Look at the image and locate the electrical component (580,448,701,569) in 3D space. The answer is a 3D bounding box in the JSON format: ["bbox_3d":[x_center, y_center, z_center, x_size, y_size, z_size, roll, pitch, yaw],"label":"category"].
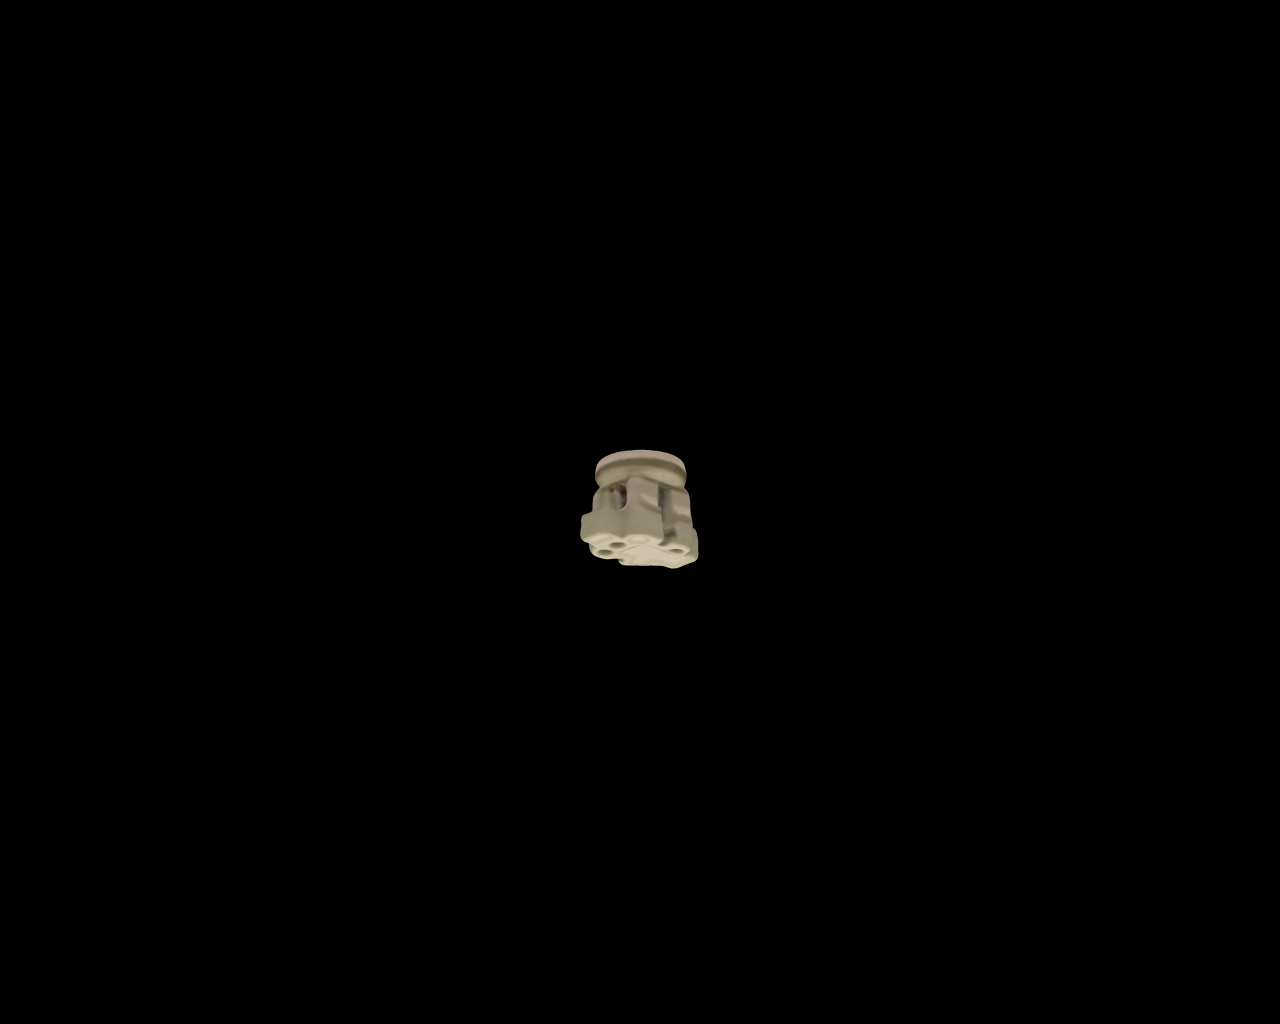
[{"bbox_3d":[0.001,-0.003,0.650,0.078,0.057,0.058,17,-27,-38],"label":"electrical component"}]
